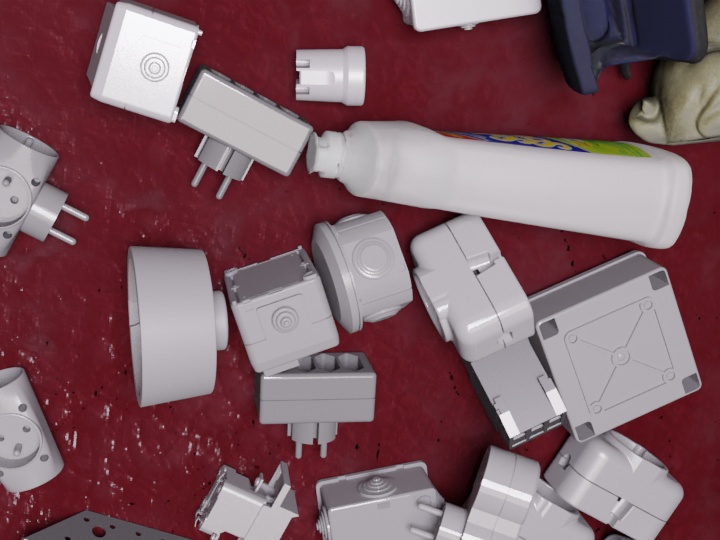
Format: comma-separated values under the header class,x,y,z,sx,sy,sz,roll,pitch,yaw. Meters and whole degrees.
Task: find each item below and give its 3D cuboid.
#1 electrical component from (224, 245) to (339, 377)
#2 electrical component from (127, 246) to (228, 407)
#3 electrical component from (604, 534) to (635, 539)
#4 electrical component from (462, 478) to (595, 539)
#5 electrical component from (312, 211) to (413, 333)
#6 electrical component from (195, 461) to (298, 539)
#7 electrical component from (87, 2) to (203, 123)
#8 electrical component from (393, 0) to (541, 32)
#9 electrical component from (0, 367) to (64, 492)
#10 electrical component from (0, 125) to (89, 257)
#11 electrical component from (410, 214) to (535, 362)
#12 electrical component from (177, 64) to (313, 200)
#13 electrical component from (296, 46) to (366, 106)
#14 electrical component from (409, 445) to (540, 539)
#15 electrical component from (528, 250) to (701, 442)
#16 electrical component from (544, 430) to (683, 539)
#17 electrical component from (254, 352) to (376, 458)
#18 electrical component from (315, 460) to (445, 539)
class,x,y,z,sx,sy,sz,roll,pitch,yaw
electrical component,-0.053,0.031,0.741,0.062,0.096,0.061,-19,108,-5
electrical component,-0.122,0.036,0.727,0.060,0.108,0.108,-4,106,-16
electrical component,0.215,0.262,0.855,0.064,0.099,0.099,13,102,-20
electrical component,0.132,0.198,0.845,0.095,0.053,0.059,31,98,-17
electrical component,0.000,0.000,0.753,0.051,0.080,0.080,-18,108,-11
electrical component,-0.086,0.181,0.805,0.064,0.042,0.081,27,98,-14
electrical component,-0.139,-0.134,0.680,0.061,0.096,0.061,16,102,-14
electrical component,0.069,-0.212,0.723,0.100,0.048,0.099,-11,107,-8
electrical component,-0.260,0.118,0.754,0.079,0.044,0.077,-19,108,-5
electrical component,-0.221,-0.044,0.717,0.079,0.044,0.077,28,98,-17
electrical component,0.075,0.013,0.761,0.059,0.095,0.053,-25,150,-3
electrical component,-0.087,-0.085,0.729,0.083,0.047,0.075,27,99,-16
electrical component,-0.020,-0.132,0.733,0.046,0.040,0.040,0,105,-4
electrical component,0.074,0.192,0.785,0.074,0.052,0.138,19,95,4
electrical component,0.187,0.057,0.815,0.109,0.056,0.108,-23,108,-4
electrical component,0.203,0.165,0.849,0.095,0.053,0.059,30,98,-17
electrical component,-0.035,0.104,0.791,0.083,0.047,0.075,0,106,-11
electrical component,0.017,0.203,0.826,0.100,0.048,0.099,-9,105,-9
